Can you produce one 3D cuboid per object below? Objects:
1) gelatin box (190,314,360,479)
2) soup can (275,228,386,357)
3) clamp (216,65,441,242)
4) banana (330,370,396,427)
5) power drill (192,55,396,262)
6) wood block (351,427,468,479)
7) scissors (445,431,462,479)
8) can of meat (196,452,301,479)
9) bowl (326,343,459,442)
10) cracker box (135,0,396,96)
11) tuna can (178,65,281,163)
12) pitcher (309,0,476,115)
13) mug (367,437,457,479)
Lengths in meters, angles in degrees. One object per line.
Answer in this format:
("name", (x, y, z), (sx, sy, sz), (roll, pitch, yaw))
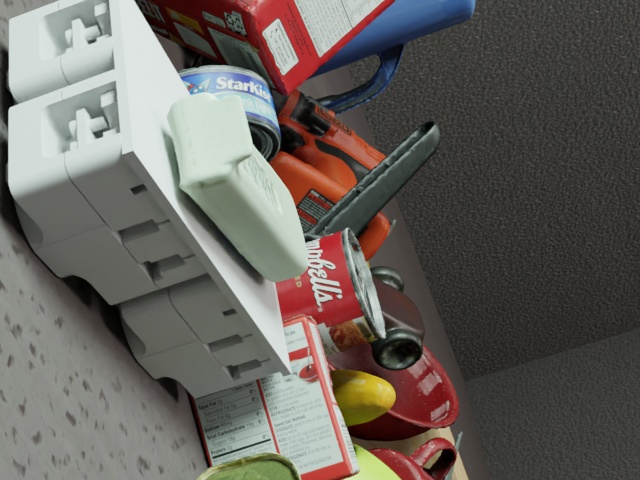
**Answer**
("gelatin box", (-0.027, 0.093, 0.570), (0.030, 0.073, 0.089), (42, 30, -75))
("soup can", (-0.020, 0.041, 0.624), (0.068, 0.102, 0.068), (-18, 90, -81))
("clamp", (-0.005, 0.001, 0.690), (0.036, 0.164, 0.210), (-173, -93, -73))
("banana", (0.008, 0.123, 0.708), (0.198, 0.069, 0.037), (96, 17, -60))
("power drill", (-0.019, -0.063, 0.798), (0.184, 0.057, 0.187), (31, 22, -17))
("wood block", (0.082, 0.208, 1.004), (0.091, 0.090, 0.206), (-93, 163, -62))
("scissors", (0.084, 0.250, 0.892), (0.096, 0.016, 0.201), (36, 61, -54))
("can of meat", (-0.021, 0.167, 0.509), (0.084, 0.057, 0.102), (66, 10, -51))
("bowl", (0.031, 0.108, 0.850), (0.162, 0.055, 0.162), (31, 21, -14))
("cracker box", (-0.009, -0.203, 0.672), (0.164, 0.213, 0.072), (31, -21, 41))
("tuna can", (-0.066, -0.062, 0.609), (0.086, 0.086, 0.034), (53, 22, -66))
("pitcher", (0.025, -0.223, 1.042), (0.149, 0.243, 0.145), (71, 3, -61))
("mug", (0.062, 0.199, 0.816), (0.093, 0.117, 0.081), (40, -5, 33))
